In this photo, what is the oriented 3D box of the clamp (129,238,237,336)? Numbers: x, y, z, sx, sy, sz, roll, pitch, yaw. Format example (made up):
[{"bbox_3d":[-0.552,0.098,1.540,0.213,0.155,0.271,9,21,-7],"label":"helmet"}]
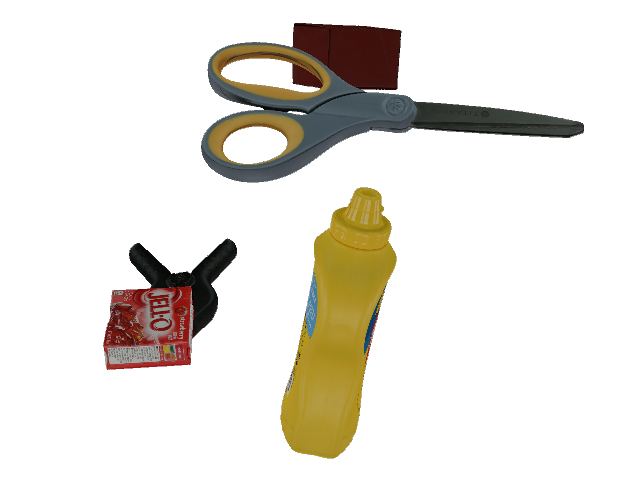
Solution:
[{"bbox_3d":[-0.141,0.049,1.154,0.120,0.039,0.171,-13,38,-7],"label":"clamp"}]

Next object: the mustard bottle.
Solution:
[{"bbox_3d":[0.015,0.051,0.752,0.058,0.192,0.096,12,27,1],"label":"mustard bottle"}]

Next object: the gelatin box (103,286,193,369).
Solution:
[{"bbox_3d":[-0.150,0.075,0.944,0.073,0.030,0.089,-3,31,-3],"label":"gelatin box"}]

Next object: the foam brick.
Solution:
[{"bbox_3d":[0.022,-0.154,0.898,0.078,0.051,0.053,-5,16,-35],"label":"foam brick"}]

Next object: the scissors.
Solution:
[{"bbox_3d":[0.025,-0.054,0.555,0.202,0.096,0.016,19,-27,16],"label":"scissors"}]
